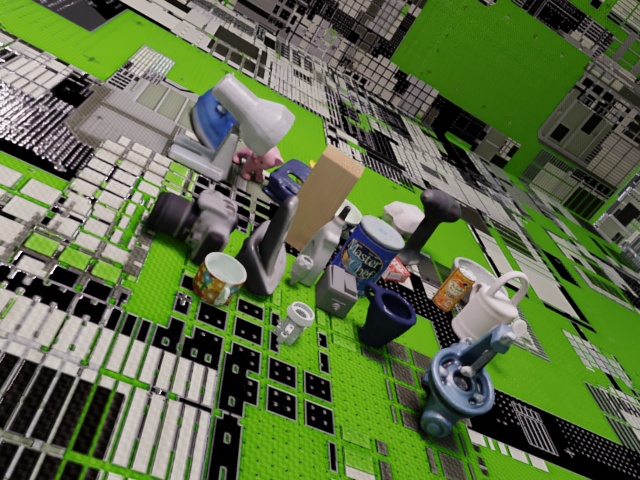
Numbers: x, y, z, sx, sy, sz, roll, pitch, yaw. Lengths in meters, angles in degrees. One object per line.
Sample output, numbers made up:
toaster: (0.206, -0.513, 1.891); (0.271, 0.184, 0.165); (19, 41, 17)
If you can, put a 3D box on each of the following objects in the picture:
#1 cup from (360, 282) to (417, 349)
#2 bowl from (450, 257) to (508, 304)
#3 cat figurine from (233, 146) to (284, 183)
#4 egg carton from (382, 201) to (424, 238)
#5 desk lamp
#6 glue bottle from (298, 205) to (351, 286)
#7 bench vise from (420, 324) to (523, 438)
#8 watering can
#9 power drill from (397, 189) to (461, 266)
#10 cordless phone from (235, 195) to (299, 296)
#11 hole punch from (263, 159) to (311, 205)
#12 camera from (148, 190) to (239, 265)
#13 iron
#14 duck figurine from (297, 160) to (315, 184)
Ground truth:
cup: (0.108, 0.144, 1.056); (0.117, 0.095, 0.092); (46, 27, 24)
bowl: (0.394, 0.124, 1.470); (0.168, 0.074, 0.167); (28, 25, -14)
cat figurine: (-0.140, -0.201, 1.347); (0.067, 0.117, 0.127); (11, 33, -41)
egg carton: (0.245, -0.052, 1.612); (0.151, 0.069, 0.107); (8, 35, -44)
desk lamp: (-0.187, -0.235, 1.235); (0.204, 0.213, 0.118); (25, 26, -18)
glue bottle: (0.010, 0.004, 1.094); (0.037, 0.173, 0.078); (23, 27, -23)
bench vise: (0.245, 0.202, 0.970); (0.122, 0.219, 0.207); (28, 25, -12)
watering can: (0.395, 0.153, 1.274); (0.101, 0.194, 0.172); (6, 37, -46)
power drill: (0.264, -0.037, 1.440); (0.075, 0.208, 0.230); (46, 27, 24)
cordless phone: (-0.073, -0.007, 0.997); (0.094, 0.185, 0.147); (31, 25, -6)
hole punch: (-0.061, -0.129, 1.346); (0.108, 0.091, 0.101); (39, 25, 11)
camera: (-0.216, -0.044, 0.990); (0.137, 0.100, 0.143); (26, 26, -17)
iron: (-0.229, -0.308, 1.403); (0.119, 0.141, 0.257); (19, 29, -30)
duck figurine: (0.002, -0.165, 1.497); (0.104, 0.086, 0.077); (35, 24, 2)
